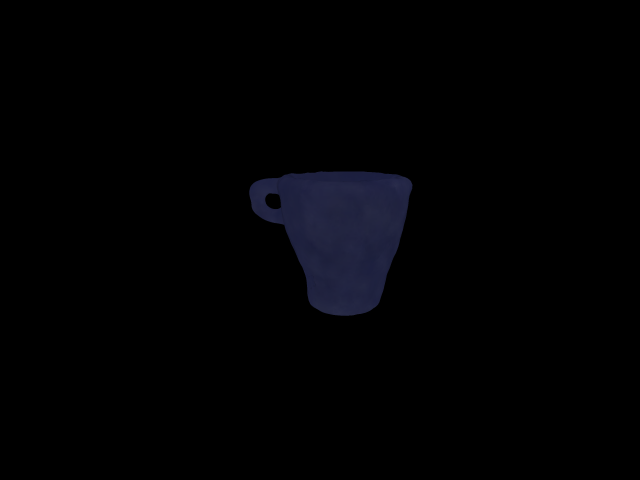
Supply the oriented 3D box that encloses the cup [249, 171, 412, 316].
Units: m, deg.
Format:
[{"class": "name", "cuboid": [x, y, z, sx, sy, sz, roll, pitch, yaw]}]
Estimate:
[{"class": "cup", "cuboid": [0.004, 0.001, 0.400, 0.117, 0.095, 0.092, 4, 11, 20]}]
